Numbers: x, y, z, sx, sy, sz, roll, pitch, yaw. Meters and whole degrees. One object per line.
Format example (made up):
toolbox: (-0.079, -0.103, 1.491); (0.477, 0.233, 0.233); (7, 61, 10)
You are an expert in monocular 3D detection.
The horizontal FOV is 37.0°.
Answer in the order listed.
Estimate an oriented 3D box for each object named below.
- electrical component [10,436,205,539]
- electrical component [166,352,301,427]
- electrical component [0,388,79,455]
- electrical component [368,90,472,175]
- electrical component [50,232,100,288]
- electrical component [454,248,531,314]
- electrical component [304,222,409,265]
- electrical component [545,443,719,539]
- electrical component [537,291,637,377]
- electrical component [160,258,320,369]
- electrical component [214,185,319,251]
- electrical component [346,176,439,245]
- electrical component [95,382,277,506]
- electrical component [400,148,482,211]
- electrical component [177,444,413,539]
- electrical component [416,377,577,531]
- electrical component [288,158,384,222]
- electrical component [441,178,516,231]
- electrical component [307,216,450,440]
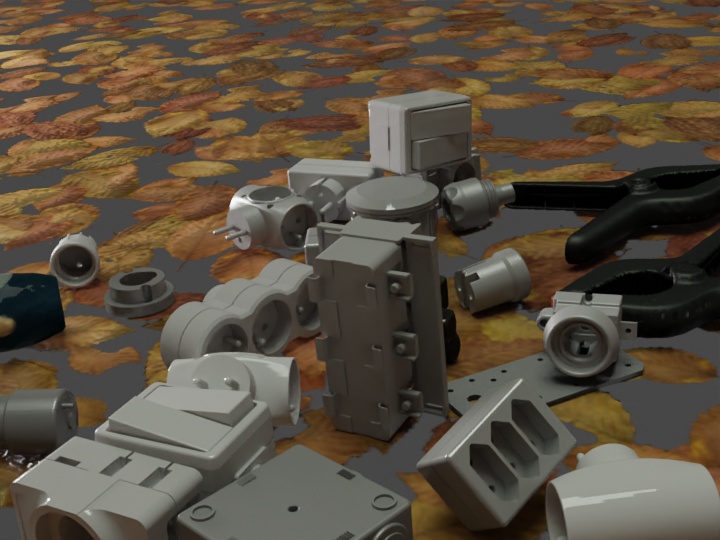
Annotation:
electrical component: (-0.132, 0.129, 0.558); (0.089, 0.050, 0.056); (9, 27, 27)
electrical component: (-0.081, 0.072, 0.659); (0.077, 0.044, 0.079); (-2, -13, 7)
electrical component: (-0.212, 0.094, 0.666); (0.078, 0.040, 0.040); (-2, 24, 6)
electrical component: (0.063, -0.126, 0.975); (0.096, 0.061, 0.061); (-15, 23, -34)
electrical component: (-0.240, -0.010, 0.911); (0.040, 0.040, 0.046); (-8, 18, -9)
electrical component: (0.099, 0.009, 0.806); (0.046, 0.040, 0.040); (-19, 27, -17)
electrical component: (0.000, 0.000, 0.833); (0.083, 0.047, 0.075); (-3, 24, 3)
electrical component: (0.133, 0.115, 0.551); (0.077, 0.043, 0.079); (-6, 24, -4)
electrical component: (0.147, 0.041, 0.705); (0.066, 0.048, 0.055); (3, 17, 17)
electrical component: (-0.089, 0.032, 0.770); (0.074, 0.052, 0.138); (15, 31, 38)
electrical component: (-0.091, -0.042, 0.948); (0.079, 0.044, 0.077); (-22, 29, -35)
electrical component: (0.029, -0.047, 0.930); (0.080, 0.051, 0.080); (-4, 24, 2)
electrical component: (-0.090, 0.102, 0.599); (0.096, 0.061, 0.062); (7, 26, 25)
electrical component: (0.077, -0.087, 1.025); (0.064, 0.042, 0.081); (12, 28, 40)
electrical component: (-0.031, 0.135, 0.528); (0.100, 0.048, 0.100); (19, 33, 42)
electrical component: (0.065, 0.102, 0.582); (0.066, 0.047, 0.077); (-41, 2, -28)
electrical component: (-0.028, -0.067, 0.992); (0.083, 0.047, 0.075); (6, 26, 22)
electrical component: (0.106, -0.061, 0.952); (0.062, 0.043, 0.043); (-15, 25, -9)
electrical component: (0.008, 0.037, 0.655); (0.079, 0.121, 0.063); (9, 30, 28)
